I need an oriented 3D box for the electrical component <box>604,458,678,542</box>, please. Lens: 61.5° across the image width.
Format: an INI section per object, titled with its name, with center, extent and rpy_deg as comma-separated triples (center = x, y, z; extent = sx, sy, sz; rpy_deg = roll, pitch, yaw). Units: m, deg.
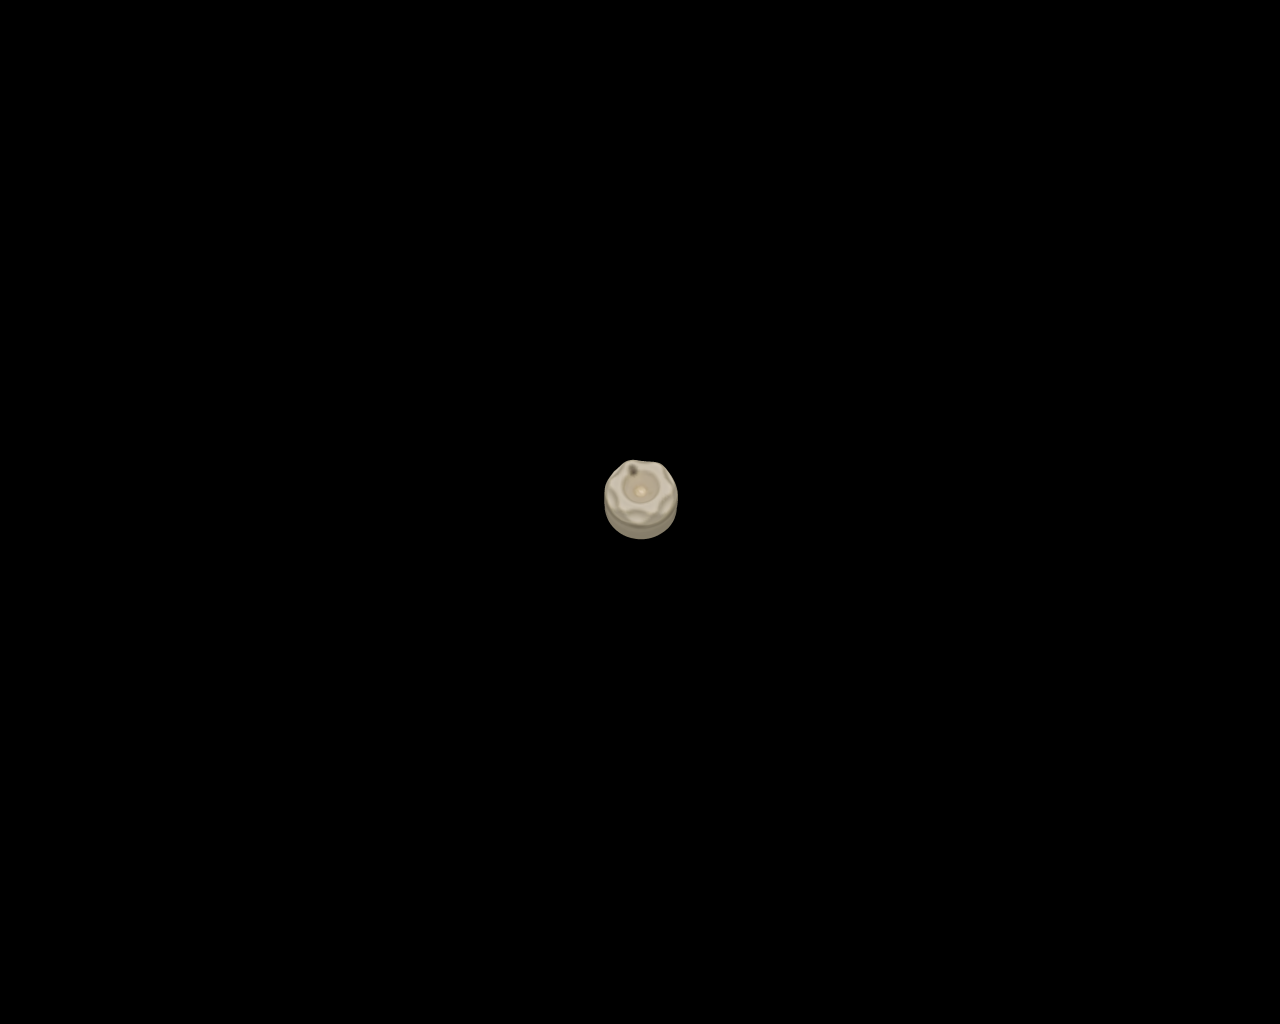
[electrical component]
center = 0.001, -0.003, 0.650
extent = 0.043, 0.043, 0.062
rpy_deg = 0, -25, 0
